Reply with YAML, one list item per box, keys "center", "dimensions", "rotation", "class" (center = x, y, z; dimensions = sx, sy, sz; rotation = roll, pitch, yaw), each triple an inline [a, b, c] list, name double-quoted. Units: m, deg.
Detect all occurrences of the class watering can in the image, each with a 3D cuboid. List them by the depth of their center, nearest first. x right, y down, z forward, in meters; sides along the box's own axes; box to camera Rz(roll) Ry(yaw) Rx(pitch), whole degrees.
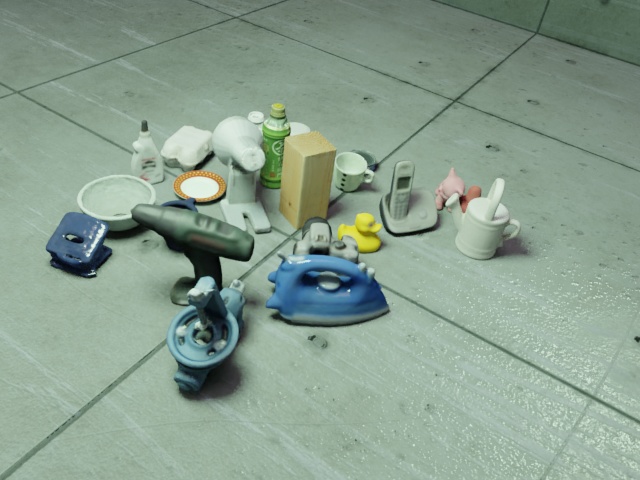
- center: [0.383, -0.057, 1.342]
  dimensions: [0.173, 0.194, 0.101]
  rotation: [4, 40, -6]
  class: "watering can"

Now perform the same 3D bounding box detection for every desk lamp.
- center: [-0.176, -0.156, 1.334]
  dimensions: [0.118, 0.213, 0.202]
  rotation: [-9, 43, -20]
  class: "desk lamp"

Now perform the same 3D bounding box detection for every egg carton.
- center: [-0.344, -0.243, 1.517]
  dimensions: [0.107, 0.069, 0.150]
  rotation: [17, 40, 9]
  class: "egg carton"

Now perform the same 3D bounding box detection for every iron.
- center: [0.024, 0.084, 1.145]
  dimensions: [0.258, 0.141, 0.118]
  rotation: [4, 40, -7]
  class: "iron"

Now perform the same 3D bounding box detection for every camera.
- center: [0.012, 0.005, 1.269]
  dimensions: [0.143, 0.101, 0.136]
  rotation: [4, 40, -6]
  class: "camera"

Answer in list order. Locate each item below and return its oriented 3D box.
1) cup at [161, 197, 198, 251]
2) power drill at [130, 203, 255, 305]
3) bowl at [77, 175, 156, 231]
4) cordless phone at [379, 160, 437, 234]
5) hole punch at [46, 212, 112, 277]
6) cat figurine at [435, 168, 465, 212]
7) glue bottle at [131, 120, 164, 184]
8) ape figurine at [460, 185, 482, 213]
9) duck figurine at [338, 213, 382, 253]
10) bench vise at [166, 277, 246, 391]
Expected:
- center: [-0.306, -0.033, 1.255]
  dimensions: [0.091, 0.095, 0.118]
  rotation: [18, 41, 10]
  class: "cup"
- center: [-0.243, 0.032, 1.102]
  dimensions: [0.229, 0.208, 0.075]
  rotation: [8, 40, -2]
  class: "power drill"
- center: [-0.452, -0.071, 1.288]
  dimensions: [0.167, 0.075, 0.167]
  rotation: [6, 40, -4]
  class: "bowl"
- center: [0.223, -0.111, 1.381]
  dimensions: [0.148, 0.185, 0.094]
  rotation: [-11, 44, -23]
  class: "cordless phone"
- center: [-0.493, 0.008, 1.173]
  dimensions: [0.108, 0.091, 0.101]
  rotation: [16, 40, 9]
  class: "hole punch"
- center: [0.341, -0.138, 1.489]
  dimensions: [0.067, 0.118, 0.128]
  rotation: [12, 40, 4]
  class: "cat figurine"
- center: [-0.420, -0.213, 1.384]
  dimensions: [0.078, 0.173, 0.037]
  rotation: [-19, 47, -30]
  class: "glue bottle"
- center: [0.392, -0.100, 1.474]
  dimensions: [0.077, 0.092, 0.076]
  rotation: [31, 45, 25]
  class: "ape figurine"
- center: [0.095, -0.025, 1.332]
  dimensions: [0.104, 0.086, 0.077]
  rotation: [13, 40, 5]
  class: "duck figurine"
- center: [-0.196, 0.124, 0.993]
  dimensions: [0.121, 0.220, 0.207]
  rotation: [7, 40, -3]
  class: "bench vise"
